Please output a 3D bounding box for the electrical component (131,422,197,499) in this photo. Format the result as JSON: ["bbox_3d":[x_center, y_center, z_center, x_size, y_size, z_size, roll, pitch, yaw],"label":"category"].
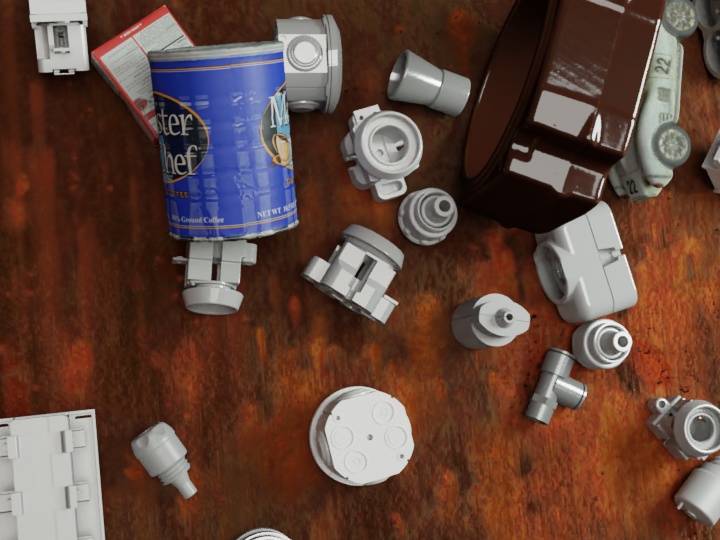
[{"bbox_3d":[-0.149,0.150,0.837,0.035,0.035,0.061,-35,95,-15],"label":"electrical component"}]

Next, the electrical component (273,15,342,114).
[{"bbox_3d":[-0.044,-0.167,0.877,0.051,0.080,0.080,-2,84,-9],"label":"electrical component"}]

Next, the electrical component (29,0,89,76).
[{"bbox_3d":[-0.234,-0.186,0.840,0.042,0.081,0.063,-4,107,-14],"label":"electrical component"}]

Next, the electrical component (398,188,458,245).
[{"bbox_3d":[0.061,-0.048,0.896,0.048,0.062,0.048,2,82,-13],"label":"electrical component"}]

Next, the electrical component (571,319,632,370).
[{"bbox_3d":[0.210,0.063,0.919,0.043,0.062,0.043,2,83,-14],"label":"electrical component"}]

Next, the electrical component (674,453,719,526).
[{"bbox_3d":[0.309,0.187,0.939,0.040,0.040,0.078,43,76,-5],"label":"electrical component"}]

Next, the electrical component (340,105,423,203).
[{"bbox_3d":[0.019,-0.100,0.895,0.058,0.057,0.078,-18,88,-15],"label":"electrical component"}]

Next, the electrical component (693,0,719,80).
[{"bbox_3d":[0.354,-0.248,0.995,0.074,0.052,0.138,-11,86,-15],"label":"electrical component"}]

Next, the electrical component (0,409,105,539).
[{"bbox_3d":[-0.233,0.169,0.800,0.079,0.063,0.121,-5,85,-14],"label":"electrical component"}]

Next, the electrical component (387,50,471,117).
[{"bbox_3d":[0.061,-0.157,0.921,0.065,0.044,0.044,17,80,-16],"label":"electrical component"}]

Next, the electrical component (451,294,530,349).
[{"bbox_3d":[0.109,0.042,0.887,0.043,0.081,0.043,2,83,-13],"label":"electrical component"}]

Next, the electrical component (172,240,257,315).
[{"bbox_3d":[-0.117,0.004,0.857,0.066,0.048,0.055,5,75,-13],"label":"electrical component"}]

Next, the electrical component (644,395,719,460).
[{"bbox_3d":[0.286,0.137,0.931,0.048,0.055,0.066,-42,94,-14],"label":"electrical component"}]

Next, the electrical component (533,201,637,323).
[{"bbox_3d":[0.190,-0.005,0.927,0.059,0.054,0.095,-16,87,-15],"label":"electrical component"}]

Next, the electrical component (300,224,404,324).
[{"bbox_3d":[0.000,0.000,0.879,0.078,0.058,0.057,32,80,-8],"label":"electrical component"}]

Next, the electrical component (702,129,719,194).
[{"bbox_3d":[0.349,-0.092,0.963,0.081,0.064,0.042,42,73,-49],"label":"electrical component"}]

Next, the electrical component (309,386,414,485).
[{"bbox_3d":[0.002,0.134,0.866,0.080,0.051,0.080,2,83,-13],"label":"electrical component"}]
